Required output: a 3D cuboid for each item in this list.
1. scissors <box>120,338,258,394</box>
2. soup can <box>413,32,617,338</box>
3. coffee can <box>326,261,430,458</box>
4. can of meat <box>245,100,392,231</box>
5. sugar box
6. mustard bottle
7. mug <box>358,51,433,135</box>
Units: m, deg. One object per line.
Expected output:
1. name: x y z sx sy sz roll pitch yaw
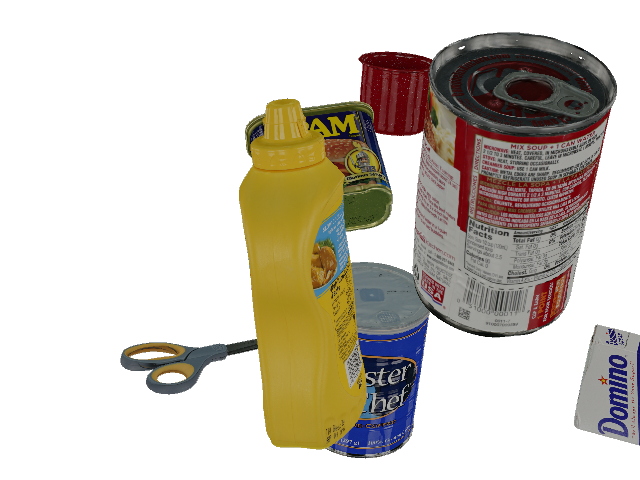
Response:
1. scissors: -0.114 0.132 1.162 0.201 0.016 0.096 -1 27 -20
2. soup can: 0.073 -0.020 0.419 0.068 0.102 0.068 0 39 0
3. coffee can: 0.039 0.104 0.939 0.103 0.140 0.103 3 31 -2
4. can of meat: -0.001 -0.052 0.813 0.102 0.084 0.057 -8 -33 -7
5. sugar box: 0.319 0.142 0.939 0.176 0.093 0.048 12 23 15
6. mustard bottle: -0.011 0.015 0.608 0.058 0.191 0.096 0 21 17
7. mug: 0.096 -0.177 1.275 0.093 0.081 0.117 20 28 34
